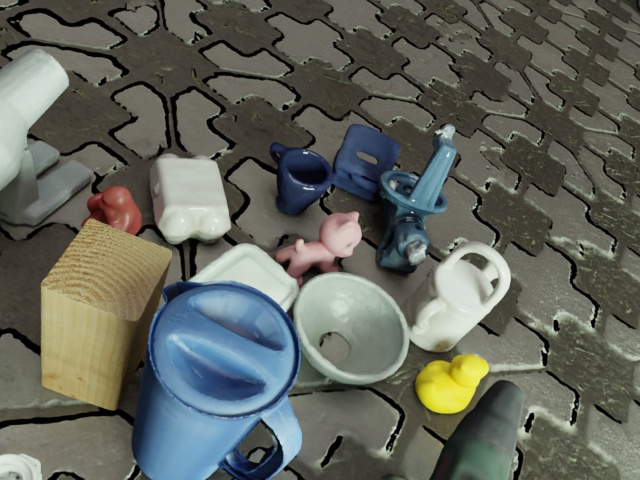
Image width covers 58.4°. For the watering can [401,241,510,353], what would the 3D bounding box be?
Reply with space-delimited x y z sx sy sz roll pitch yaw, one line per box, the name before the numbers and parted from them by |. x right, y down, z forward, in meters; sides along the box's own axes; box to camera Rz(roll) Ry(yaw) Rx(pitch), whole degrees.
watering can | 0.206 0.072 0.839 0.101 0.194 0.173 34 46 4

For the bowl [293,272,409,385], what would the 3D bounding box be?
bowl | 0.033 0.131 0.786 0.168 0.074 0.167 14 48 -15

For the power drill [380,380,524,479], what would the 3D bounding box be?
power drill | 0.125 0.273 0.618 0.075 0.208 0.230 35 46 5

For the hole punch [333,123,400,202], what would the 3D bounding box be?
hole punch | 0.082 -0.139 1.027 0.109 0.091 0.101 23 46 -7

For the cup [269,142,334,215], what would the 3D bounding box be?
cup | -0.045 -0.094 0.923 0.117 0.095 0.092 40 46 10

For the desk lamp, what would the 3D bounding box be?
desk lamp | -0.378 -0.117 0.695 0.118 0.213 0.203 31 46 1

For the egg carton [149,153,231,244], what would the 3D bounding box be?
egg carton | -0.193 -0.063 0.841 0.107 0.069 0.150 -1 53 -27

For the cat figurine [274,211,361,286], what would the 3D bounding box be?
cat figurine | 0.008 0.003 0.852 0.128 0.117 0.067 -14 60 -35

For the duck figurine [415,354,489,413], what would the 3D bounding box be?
duck figurine | 0.191 0.193 0.804 0.105 0.086 0.077 -7 56 -31

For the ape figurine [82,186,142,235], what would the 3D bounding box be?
ape figurine | -0.274 -0.038 0.765 0.076 0.092 0.077 -3 54 -28

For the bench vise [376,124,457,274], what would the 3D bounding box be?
bench vise | 0.170 -0.062 0.916 0.122 0.219 0.207 1 52 -25
